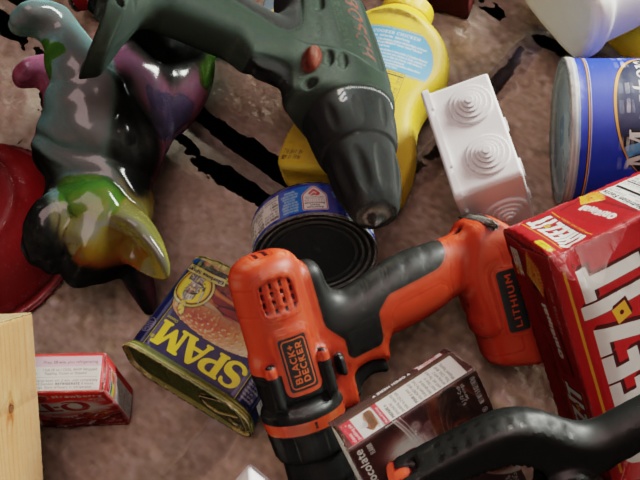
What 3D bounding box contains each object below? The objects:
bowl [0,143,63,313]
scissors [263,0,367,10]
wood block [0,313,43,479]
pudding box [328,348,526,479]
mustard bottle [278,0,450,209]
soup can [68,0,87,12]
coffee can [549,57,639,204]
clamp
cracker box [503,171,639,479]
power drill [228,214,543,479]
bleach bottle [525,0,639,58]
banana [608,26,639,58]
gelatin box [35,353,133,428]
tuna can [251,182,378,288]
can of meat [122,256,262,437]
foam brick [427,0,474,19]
[{"bbox_3d":[-0.260,-0.014,0.779,0.162,0.055,0.162,-2,63,4],"label":"bowl"},{"bbox_3d":[-0.053,-0.208,0.877,0.202,0.016,0.096,33,71,19],"label":"scissors"},{"bbox_3d":[-0.218,0.151,0.625,0.090,0.091,0.206,-3,92,4],"label":"wood block"},{"bbox_3d":[0.068,0.134,0.646,0.090,0.113,0.039,-32,26,-10],"label":"pudding box"},{"bbox_3d":[0.044,-0.116,0.799,0.096,0.058,0.191,13,66,18],"label":"mustard bottle"},{"bbox_3d":[-0.151,-0.222,0.864,0.102,0.068,0.068,-3,64,3],"label":"soup can"},{"bbox_3d":[0.236,-0.075,0.737,0.140,0.103,0.103,1,64,5],"label":"coffee can"},{"bbox_3d":[0.145,0.126,0.603,0.210,0.165,0.036,5,26,-8],"label":"clamp"},{"bbox_3d":[0.241,0.033,0.653,0.213,0.072,0.164,-23,108,-7],"label":"cracker box"},{"bbox_3d":[0.048,0.074,0.678,0.187,0.057,0.184,-19,104,-17],"label":"power drill"},{"bbox_3d":[0.275,-0.225,0.797,0.250,0.068,0.103,-24,63,-16],"label":"bleach bottle"},{"bbox_3d":[0.288,-0.140,0.800,0.198,0.037,0.069,17,71,17],"label":"banana"},{"bbox_3d":[-0.176,0.101,0.704,0.089,0.073,0.030,-2,64,4],"label":"gelatin box"},{"bbox_3d":[-0.005,0.001,0.729,0.086,0.086,0.034,-7,47,1],"label":"tuna can"},{"bbox_3d":[-0.066,0.069,0.720,0.102,0.057,0.084,28,67,17],"label":"can of meat"},{"bbox_3d":[0.089,-0.220,0.850,0.078,0.053,0.051,17,66,12],"label":"foam brick"}]
